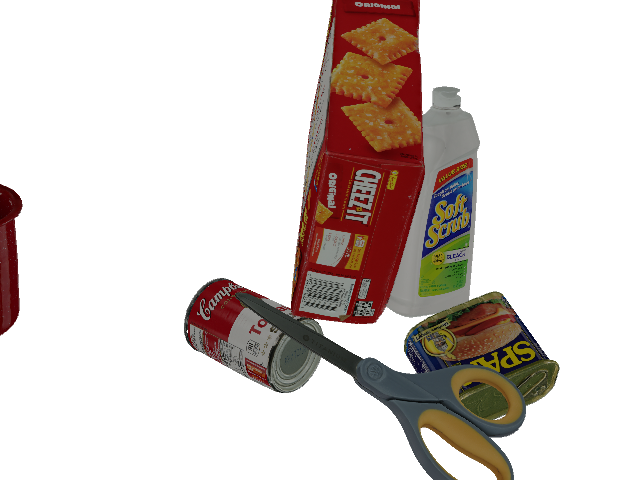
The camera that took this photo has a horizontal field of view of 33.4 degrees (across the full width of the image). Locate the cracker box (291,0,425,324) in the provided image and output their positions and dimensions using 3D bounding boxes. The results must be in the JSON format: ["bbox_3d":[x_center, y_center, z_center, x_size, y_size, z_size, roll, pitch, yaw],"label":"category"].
[{"bbox_3d":[0.029,-0.071,0.778,0.072,0.213,0.164,8,-44,-4],"label":"cracker box"}]

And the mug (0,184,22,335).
[{"bbox_3d":[-0.241,0.018,0.660,0.117,0.081,0.093,-17,32,-38],"label":"mug"}]

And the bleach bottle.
[{"bbox_3d":[0.126,-0.045,1.192,0.102,0.251,0.068,-9,22,-26],"label":"bleach bottle"}]

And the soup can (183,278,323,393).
[{"bbox_3d":[-0.056,0.080,0.899,0.102,0.068,0.068,22,13,36],"label":"soup can"}]

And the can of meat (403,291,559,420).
[{"bbox_3d":[0.130,0.099,0.881,0.102,0.084,0.057,-20,-38,-15],"label":"can of meat"}]

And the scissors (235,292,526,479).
[{"bbox_3d":[0.048,0.077,0.664,0.096,0.202,0.016,-40,-11,-36],"label":"scissors"}]
